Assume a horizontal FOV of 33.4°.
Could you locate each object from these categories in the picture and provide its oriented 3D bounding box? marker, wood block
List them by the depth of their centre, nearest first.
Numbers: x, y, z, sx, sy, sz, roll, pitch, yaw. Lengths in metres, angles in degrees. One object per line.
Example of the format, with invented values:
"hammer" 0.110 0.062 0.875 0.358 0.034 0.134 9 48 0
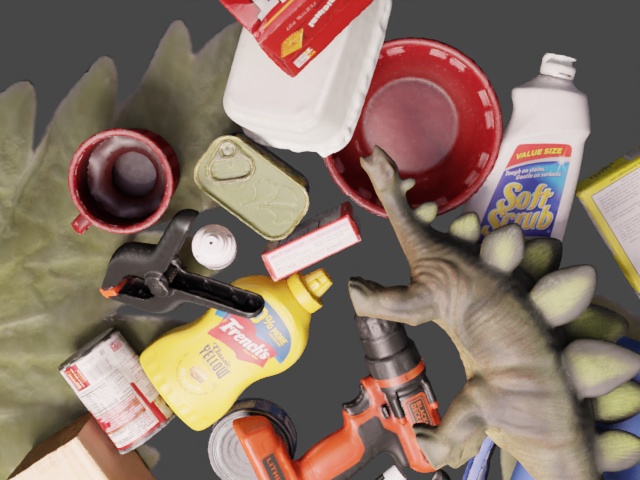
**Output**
"wood block" -0.198 0.277 1.031 0.090 0.091 0.206 -33 98 9
"marker" 0.033 0.265 1.051 0.121 0.020 0.020 -39 97 5

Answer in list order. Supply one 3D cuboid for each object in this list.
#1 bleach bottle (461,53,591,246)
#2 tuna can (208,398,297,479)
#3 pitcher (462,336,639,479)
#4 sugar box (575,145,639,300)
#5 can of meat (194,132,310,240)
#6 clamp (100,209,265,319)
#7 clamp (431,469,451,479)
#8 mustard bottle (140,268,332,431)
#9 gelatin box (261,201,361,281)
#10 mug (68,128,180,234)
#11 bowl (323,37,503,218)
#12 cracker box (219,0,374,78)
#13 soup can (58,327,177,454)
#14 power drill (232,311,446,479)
"bleach bottle" 0.178 -0.045 0.968 0.102 0.068 0.251 13 99 1
"tuna can" -0.066 0.200 1.039 0.086 0.033 0.086 1 100 3
"pitcher" 0.235 0.206 0.987 0.149 0.145 0.243 13 98 -16
"sugar box" 0.317 0.003 0.979 0.093 0.048 0.176 -31 101 8
"can of meat" -0.058 -0.053 0.965 0.102 0.084 0.057 37 100 -5
"clamp" -0.131 0.038 0.971 0.172 0.039 0.120 -19 113 46
"clamp" 0.072 0.326 1.047 0.164 0.036 0.210 -19 108 -1
"mustard bottle" -0.069 0.089 1.006 0.192 0.058 0.096 -37 93 8
"gelatin box" -0.007 0.001 0.978 0.089 0.073 0.030 -26 99 7
"mug" -0.181 -0.050 0.972 0.093 0.081 0.117 42 100 -6
"bowl" 0.081 -0.101 0.962 0.162 0.055 0.162 1 100 5
"cracker box" -0.034 -0.266 0.877 0.164 0.072 0.214 -43 60 9
"soup can" -0.193 0.143 1.017 0.068 0.068 0.102 -34 97 8
"power drill" 0.018 0.163 0.993 0.187 0.057 0.184 -25 103 -9
